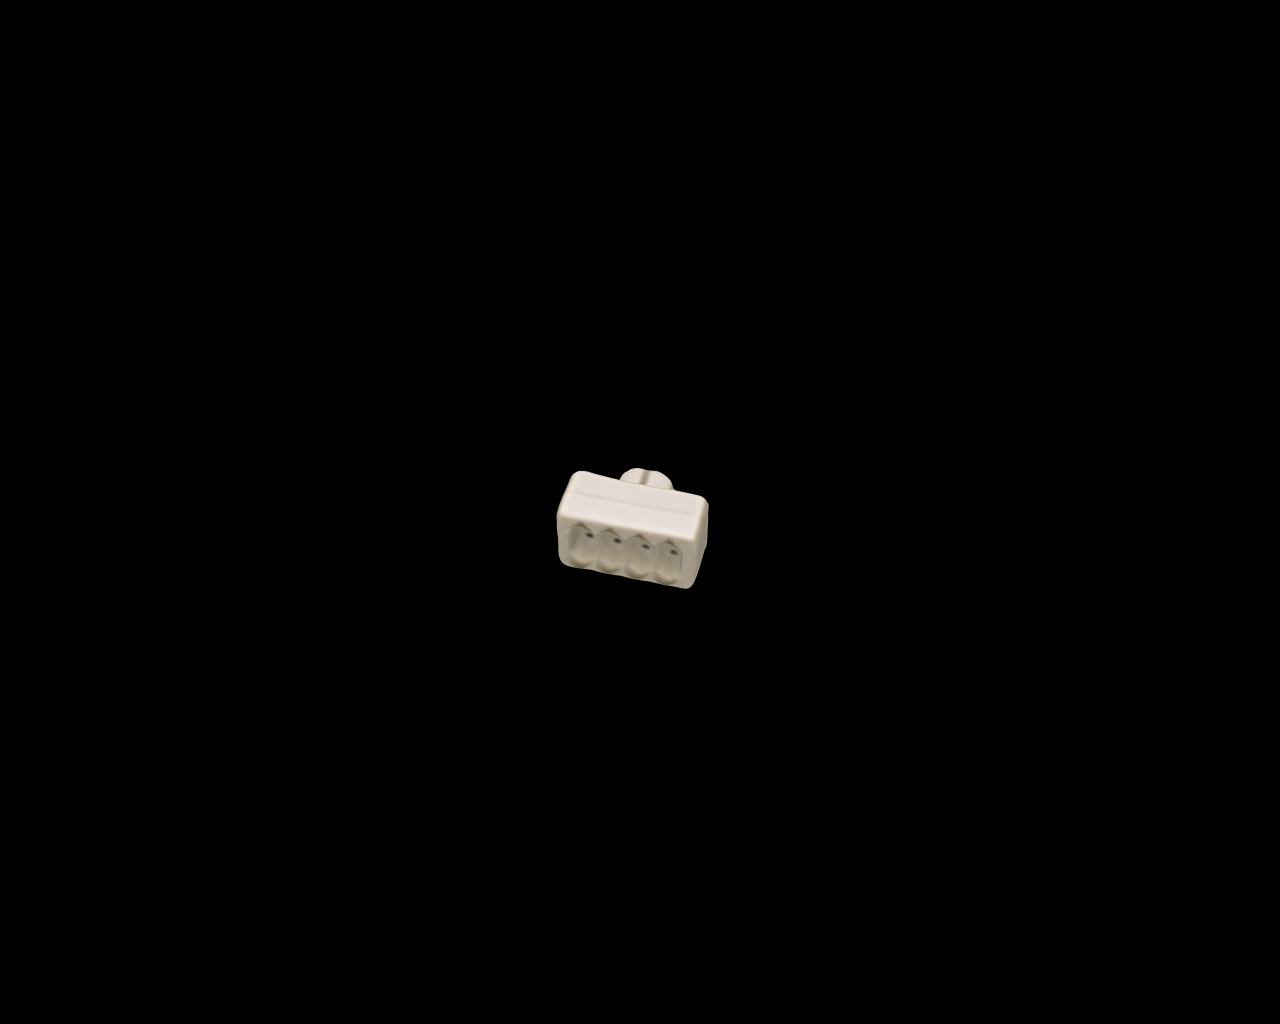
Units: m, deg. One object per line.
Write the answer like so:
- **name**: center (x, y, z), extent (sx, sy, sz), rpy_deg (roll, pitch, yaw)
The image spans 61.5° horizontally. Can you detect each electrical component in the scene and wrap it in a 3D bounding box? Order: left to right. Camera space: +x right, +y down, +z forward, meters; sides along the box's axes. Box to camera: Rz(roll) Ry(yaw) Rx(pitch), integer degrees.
- **electrical component**: center (0.001, -0.003, 0.650), extent (0.083, 0.076, 0.047), rpy_deg (12, -39, 10)
